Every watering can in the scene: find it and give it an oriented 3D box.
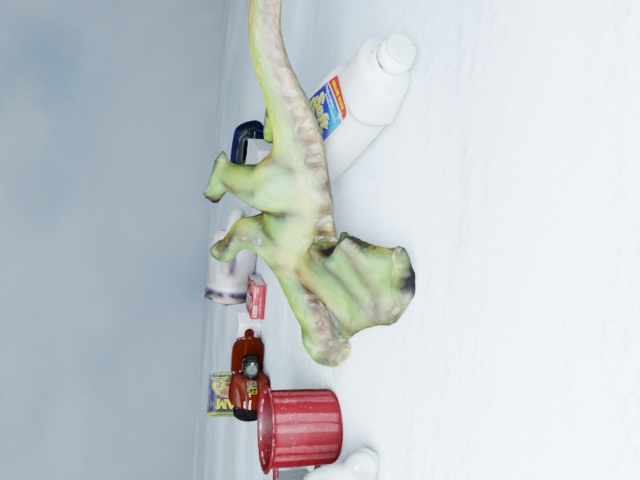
[{"bbox_3d":[-0.200,0.036,1.212,0.347,0.104,0.225,177,101,-85],"label":"watering can"}]

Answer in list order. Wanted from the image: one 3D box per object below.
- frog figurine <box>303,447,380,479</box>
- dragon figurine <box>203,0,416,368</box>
[{"bbox_3d":[0.020,0.269,0.447,0.162,0.123,0.135,-54,-7,-24],"label":"frog figurine"},{"bbox_3d":[0.001,-0.024,0.486,0.246,0.124,0.400,39,141,30],"label":"dragon figurine"}]
